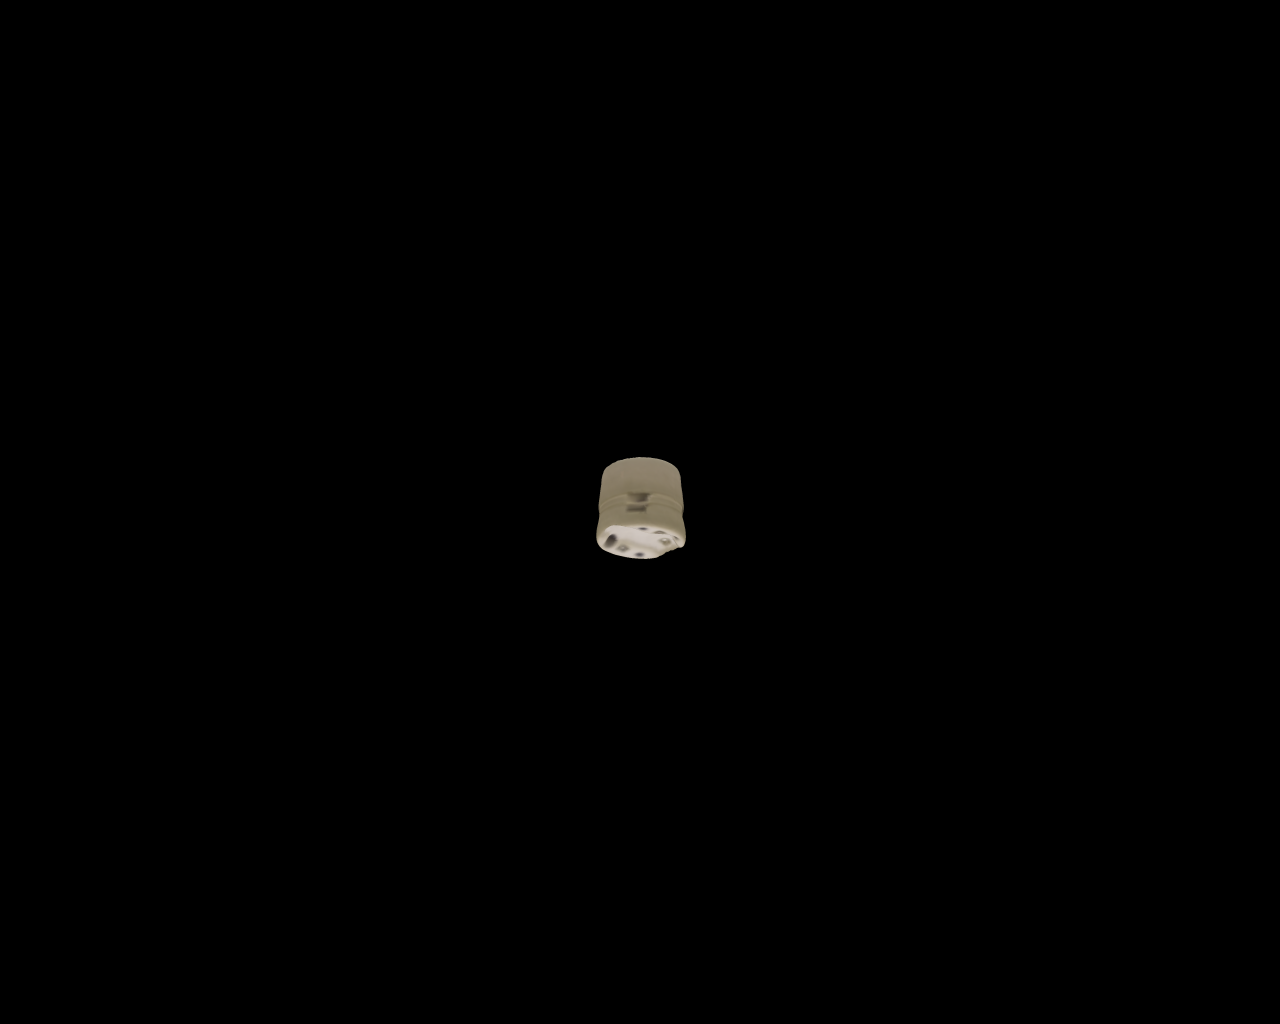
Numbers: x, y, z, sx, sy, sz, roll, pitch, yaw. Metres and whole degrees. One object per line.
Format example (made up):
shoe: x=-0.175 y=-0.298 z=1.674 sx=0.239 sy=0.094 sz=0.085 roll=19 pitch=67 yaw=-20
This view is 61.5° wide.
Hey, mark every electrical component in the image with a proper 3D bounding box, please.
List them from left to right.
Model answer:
electrical component: x=0.001 y=-0.003 z=0.650 sx=0.055 sy=0.047 sz=0.055 roll=0 pitch=-25 yaw=0
